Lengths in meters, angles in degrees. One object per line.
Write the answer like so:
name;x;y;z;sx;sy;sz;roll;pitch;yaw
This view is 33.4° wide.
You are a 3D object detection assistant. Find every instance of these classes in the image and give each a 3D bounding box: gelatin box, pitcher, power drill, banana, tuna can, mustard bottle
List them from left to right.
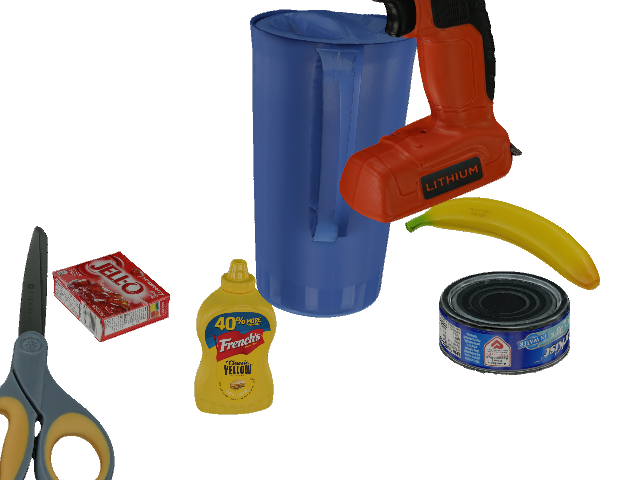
gelatin box;-0.193;0.049;0.980;0.073;0.030;0.089;-19;40;-36
mustard bottle;-0.102;0.114;1.290;0.096;0.192;0.058;0;19;-12
pitcher;0.005;-0.060;0.869;0.145;0.243;0.148;22;29;37
power drill;0.044;-0.107;0.583;0.184;0.188;0.057;-20;36;-23
tuna can;0.120;0.052;0.699;0.086;0.034;0.086;-4;23;1
banana;0.186;-0.004;1.044;0.198;0.069;0.037;17;-28;26

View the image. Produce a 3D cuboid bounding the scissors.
scissors;-0.151;0.075;0.617;0.096;0.201;0.016;17;-44;-5
